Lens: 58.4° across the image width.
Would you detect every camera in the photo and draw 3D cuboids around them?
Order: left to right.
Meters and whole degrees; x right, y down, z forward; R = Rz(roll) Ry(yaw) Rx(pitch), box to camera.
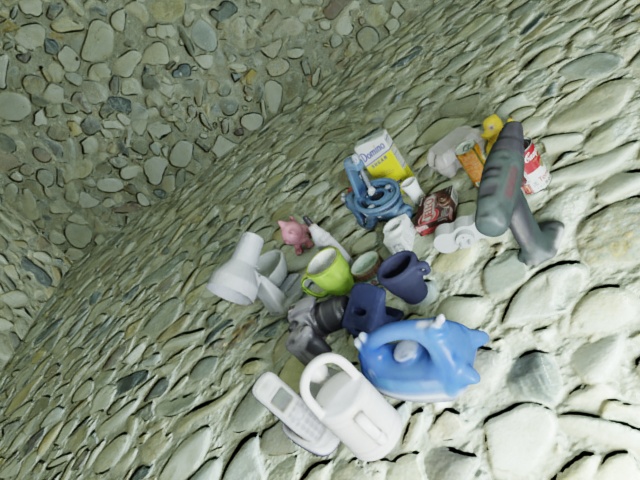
[{"bbox_3d":[0.000,0.173,1.220,0.136,0.101,0.143,-27,28,26],"label":"camera"}]

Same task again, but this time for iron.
[{"bbox_3d":[0.139,0.186,0.954,0.257,0.142,0.119,-18,33,39],"label":"iron"}]

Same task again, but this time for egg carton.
[{"bbox_3d":[0.346,-0.227,1.452,0.150,0.069,0.107,-39,25,2],"label":"egg carton"}]

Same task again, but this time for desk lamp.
[{"bbox_3d":[-0.154,0.097,1.428,0.117,0.214,0.203,-8,39,49],"label":"desk lamp"}]

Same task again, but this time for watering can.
[{"bbox_3d":[0.035,0.257,0.917,0.172,0.194,0.101,-6,41,50],"label":"watering can"}]

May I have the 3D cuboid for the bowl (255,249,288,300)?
[{"bbox_3d":[-0.147,0.108,1.568,0.167,0.075,0.167,-31,26,17],"label":"bowl"}]

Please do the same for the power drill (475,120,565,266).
[{"bbox_3d":[0.349,-0.069,1.010,0.075,0.209,0.230,-12,37,46],"label":"power drill"}]

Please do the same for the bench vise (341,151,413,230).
[{"bbox_3d":[0.103,-0.115,1.420,0.206,0.220,0.121,-15,35,43],"label":"bench vise"}]

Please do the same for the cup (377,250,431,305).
[{"bbox_3d":[0.183,0.079,1.130,0.117,0.095,0.092,-13,36,44],"label":"cup"}]

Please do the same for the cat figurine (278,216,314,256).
[{"bbox_3d":[-0.073,-0.024,1.637,0.067,0.118,0.127,-31,26,18],"label":"cat figurine"}]

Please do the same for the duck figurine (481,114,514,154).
[{"bbox_3d":[0.428,-0.263,1.378,0.105,0.086,0.077,-45,25,-11],"label":"duck figurine"}]

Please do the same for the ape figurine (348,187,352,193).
[{"bbox_3d":[0.110,-0.109,1.556,0.077,0.092,0.076,-11,37,46],"label":"ape figurine"}]

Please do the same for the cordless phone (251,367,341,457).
[{"bbox_3d":[-0.023,0.268,0.990,0.093,0.185,0.148,-7,40,49],"label":"cordless phone"}]

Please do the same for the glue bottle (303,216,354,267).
[{"bbox_3d":[0.013,0.005,1.400,0.037,0.173,0.078,-49,26,-20],"label":"glue bottle"}]

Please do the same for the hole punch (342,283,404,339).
[{"bbox_3d":[0.095,0.149,1.141,0.101,0.091,0.108,-50,26,-21],"label":"hole punch"}]
